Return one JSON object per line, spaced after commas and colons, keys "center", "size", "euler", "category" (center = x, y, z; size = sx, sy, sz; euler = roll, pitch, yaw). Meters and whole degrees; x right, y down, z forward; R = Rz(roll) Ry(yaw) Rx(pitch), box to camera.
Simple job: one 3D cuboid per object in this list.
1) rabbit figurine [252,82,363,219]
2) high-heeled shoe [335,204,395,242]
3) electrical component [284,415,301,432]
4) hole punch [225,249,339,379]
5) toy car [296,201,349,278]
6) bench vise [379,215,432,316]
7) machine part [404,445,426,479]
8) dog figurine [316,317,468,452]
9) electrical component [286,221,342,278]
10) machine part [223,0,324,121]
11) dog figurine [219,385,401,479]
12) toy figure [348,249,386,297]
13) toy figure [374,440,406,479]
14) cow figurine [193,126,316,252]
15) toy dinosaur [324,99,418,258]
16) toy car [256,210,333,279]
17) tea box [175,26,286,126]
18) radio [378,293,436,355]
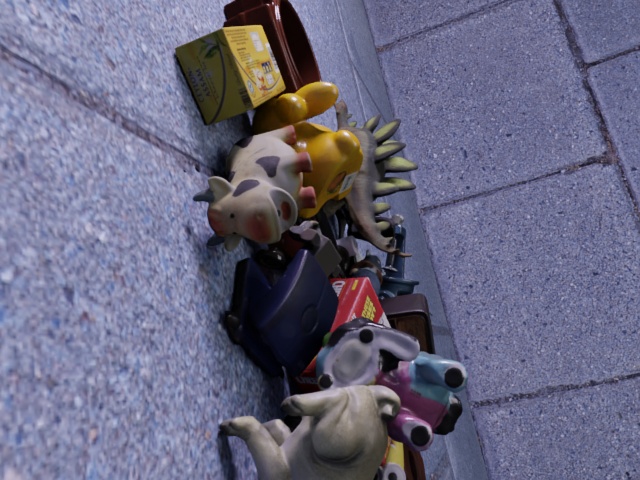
{"center": [-0.031, -0.138, 0.745], "size": [0.173, 0.122, 0.162], "euler": [44, -33, 21], "category": "rabbit figurine"}
{"center": [0.083, -0.068, 1.001], "size": [0.249, 0.086, 0.145], "euler": [170, -71, -66], "category": "high-heeled shoe"}
{"center": [0.008, 0.263, 0.629], "size": [0.134, 0.058, 0.115], "euler": [53, 28, -49], "category": "electrical component"}
{"center": [-0.037, 0.083, 0.607], "size": [0.142, 0.092, 0.116], "euler": [63, 23, -45], "category": "hole punch"}
{"center": [-0.002, -0.003, 0.856], "size": [0.073, 0.056, 0.201], "euler": [-74, 148, -55], "category": "toy car"}
{"center": [0.146, 0.072, 1.079], "size": [0.223, 0.129, 0.240], "euler": [13, 84, -64], "category": "bench vise"}
{"center": [0.148, 0.407, 0.956], "size": [0.179, 0.056, 0.179], "euler": [-18, 90, -74], "category": "machine part"}
{"center": [0.090, 0.176, 0.658], "size": [0.108, 0.192, 0.219], "euler": [-62, 170, -10], "category": "dog figurine"}
{"center": [-0.008, 0.023, 0.683], "size": [0.045, 0.078, 0.102], "euler": [31, -10, 37], "category": "electrical component"}
{"center": [-0.065, -0.289, 0.874], "size": [0.201, 0.087, 0.200], "euler": [-47, 119, -73], "category": "machine part"}
{"center": [0.008, 0.237, 0.467], "size": [0.121, 0.172, 0.190], "euler": [27, 41, -54], "category": "dog figurine"}
{"center": [0.078, 0.065, 0.926], "size": [0.154, 0.058, 0.064], "euler": [-58, 140, -69], "category": "toy figure"}
{"center": [0.094, 0.322, 0.818], "size": [0.180, 0.082, 0.089], "euler": [-87, 153, -54], "category": "toy figure"}
{"center": [-0.071, -0.059, 0.600], "size": [0.195, 0.127, 0.085], "euler": [-110, -172, -58], "category": "cow figurine"}
{"center": [0.066, -0.121, 0.946], "size": [0.472, 0.199, 0.105], "euler": [-93, 156, -43], "category": "toy dinosaur"}
{"center": [-0.033, 0.021, 0.735], "size": [0.202, 0.053, 0.089], "euler": [47, 52, -55], "category": "toy car"}
{"center": [-0.107, -0.215, 0.689], "size": [0.170, 0.068, 0.098], "euler": [-62, 133, -66], "category": "tea box"}
{"center": [0.132, 0.211, 0.910], "size": [0.073, 0.131, 0.229], "euler": [-56, 137, -69], "category": "radio"}
